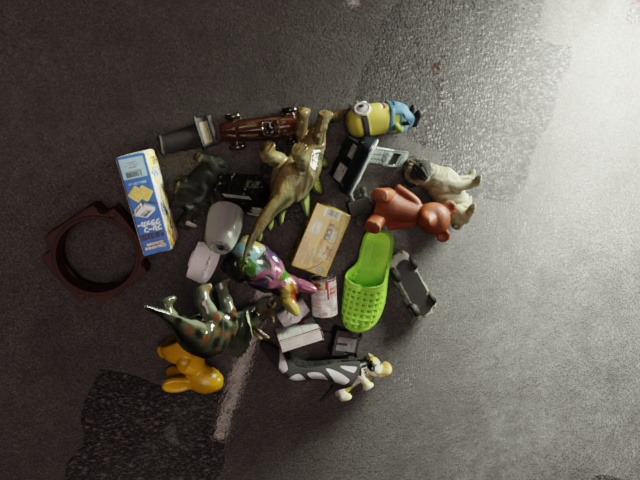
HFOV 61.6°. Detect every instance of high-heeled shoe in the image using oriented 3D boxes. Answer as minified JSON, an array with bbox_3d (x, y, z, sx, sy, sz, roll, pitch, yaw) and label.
[{"bbox_3d":[-0.022,0.300,1.369,0.249,0.086,0.145,40,88,2],"label":"high-heeled shoe"}]

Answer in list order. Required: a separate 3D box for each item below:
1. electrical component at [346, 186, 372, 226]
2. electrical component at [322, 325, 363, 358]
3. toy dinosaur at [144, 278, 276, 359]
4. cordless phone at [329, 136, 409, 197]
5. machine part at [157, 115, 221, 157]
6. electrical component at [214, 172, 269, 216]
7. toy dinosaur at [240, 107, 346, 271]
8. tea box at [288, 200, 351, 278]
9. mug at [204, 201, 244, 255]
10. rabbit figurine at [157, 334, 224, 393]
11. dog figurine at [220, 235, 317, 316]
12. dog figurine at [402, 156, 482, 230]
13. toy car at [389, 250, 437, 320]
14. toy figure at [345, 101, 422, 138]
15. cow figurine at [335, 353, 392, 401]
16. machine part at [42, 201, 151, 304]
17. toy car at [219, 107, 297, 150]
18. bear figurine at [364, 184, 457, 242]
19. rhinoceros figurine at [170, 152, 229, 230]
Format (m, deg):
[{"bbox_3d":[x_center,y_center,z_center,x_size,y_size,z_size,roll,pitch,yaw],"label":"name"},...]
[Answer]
[{"bbox_3d":[0.101,-0.085,1.363,0.063,0.021,0.094,-18,104,-8],"label":"electrical component"},{"bbox_3d":[0.047,0.262,1.410,0.119,0.048,0.074,13,97,-16],"label":"electrical component"},{"bbox_3d":[-0.248,0.197,1.211,0.131,0.404,0.192,-25,86,23],"label":"toy dinosaur"},{"bbox_3d":[0.129,-0.178,1.324,0.184,0.089,0.146,1,125,-41],"label":"cordless phone"},{"bbox_3d":[-0.307,-0.236,1.242,0.139,0.039,0.084,-21,113,-9],"label":"machine part"},{"bbox_3d":[-0.164,-0.102,1.245,0.115,0.134,0.058,10,72,21],"label":"electrical component"},{"bbox_3d":[-0.059,-0.140,1.202,0.471,0.105,0.198,-53,148,-32],"label":"toy dinosaur"},{"bbox_3d":[-0.003,-0.004,1.334,0.098,0.068,0.169,23,97,-14],"label":"tea box"},{"bbox_3d":[-0.228,-0.019,1.216,0.110,0.107,0.080,-26,132,29],"label":"mug"},{"bbox_3d":[-0.311,0.309,1.308,0.162,0.122,0.173,-32,107,1],"label":"rabbit figurine"},{"bbox_3d":[-0.116,0.089,1.279,0.219,0.191,0.108,35,86,-1],"label":"dog figurine"},{"bbox_3d":[0.295,-0.118,1.369,0.191,0.121,0.172,8,97,1],"label":"dog figurine"},{"bbox_3d":[0.241,0.120,1.418,0.073,0.056,0.201,-34,107,-10],"label":"toy car"},{"bbox_3d":[0.151,-0.291,1.302,0.180,0.082,0.089,-1,100,-14],"label":"toy figure"},{"bbox_3d":[0.104,0.349,1.431,0.167,0.068,0.098,-27,99,-6],"label":"cow figurine"},{"bbox_3d":[-0.504,0.029,1.229,0.201,0.087,0.201,-34,104,-3],"label":"machine part"},{"bbox_3d":[-0.133,-0.262,1.265,0.202,0.053,0.089,-8,106,-12],"label":"toy car"},{"bbox_3d":[0.225,-0.058,1.312,0.196,0.132,0.120,21,113,19],"label":"bear figurine"},{"bbox_3d":[-0.286,-0.115,1.256,0.112,0.073,0.190,31,92,-26],"label":"rhinoceros figurine"}]
